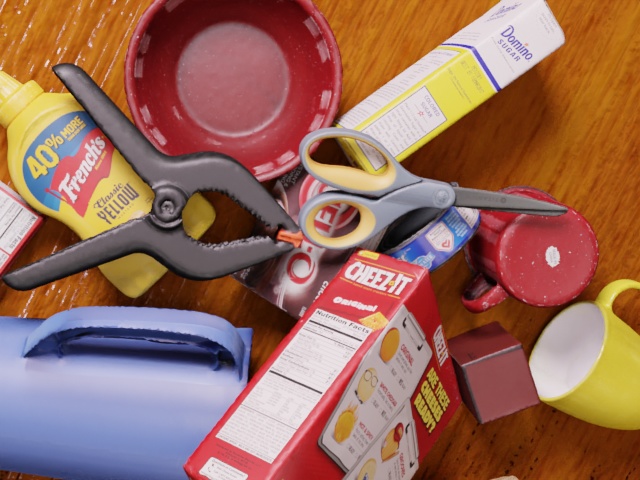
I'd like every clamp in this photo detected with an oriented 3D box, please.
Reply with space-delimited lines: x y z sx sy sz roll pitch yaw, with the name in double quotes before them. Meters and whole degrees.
"clamp" -0.114 -0.035 0.769 0.210 0.036 0.164 7 94 -10

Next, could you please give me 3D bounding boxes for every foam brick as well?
"foam brick" 0.134 0.105 0.850 0.053 0.078 0.051 -20 100 -1

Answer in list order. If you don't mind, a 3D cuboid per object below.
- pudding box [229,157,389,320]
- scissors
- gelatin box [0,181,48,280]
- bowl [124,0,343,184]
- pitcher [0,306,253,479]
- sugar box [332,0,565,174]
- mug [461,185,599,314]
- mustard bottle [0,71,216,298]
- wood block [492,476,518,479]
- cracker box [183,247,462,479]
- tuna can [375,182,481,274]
"pudding box" -0.005 0.001 0.819 0.090 0.039 0.113 30 97 33
"scissors" 0.072 -0.017 0.770 0.201 0.016 0.096 22 104 -13
"gelatin box" -0.267 -0.015 0.819 0.089 0.030 0.073 37 91 -9
"bowl" -0.065 -0.122 0.809 0.162 0.055 0.162 -1 98 -5
"pitcher" -0.169 0.113 0.793 0.242 0.145 0.149 6 92 -4
"sugar box" 0.093 -0.116 0.807 0.176 0.093 0.048 -33 104 0
"mug" 0.158 0.015 0.837 0.117 0.081 0.093 -40 100 1
"mustard bottle" -0.176 -0.053 0.807 0.096 0.058 0.191 -45 99 0
"wood block" 0.136 0.300 0.815 0.090 0.090 0.206 -12 102 -8
"cracker box" 0.010 0.137 0.764 0.213 0.072 0.164 -51 142 -29
"tuna can" 0.082 -0.005 0.826 0.086 0.086 0.033 -40 102 1
